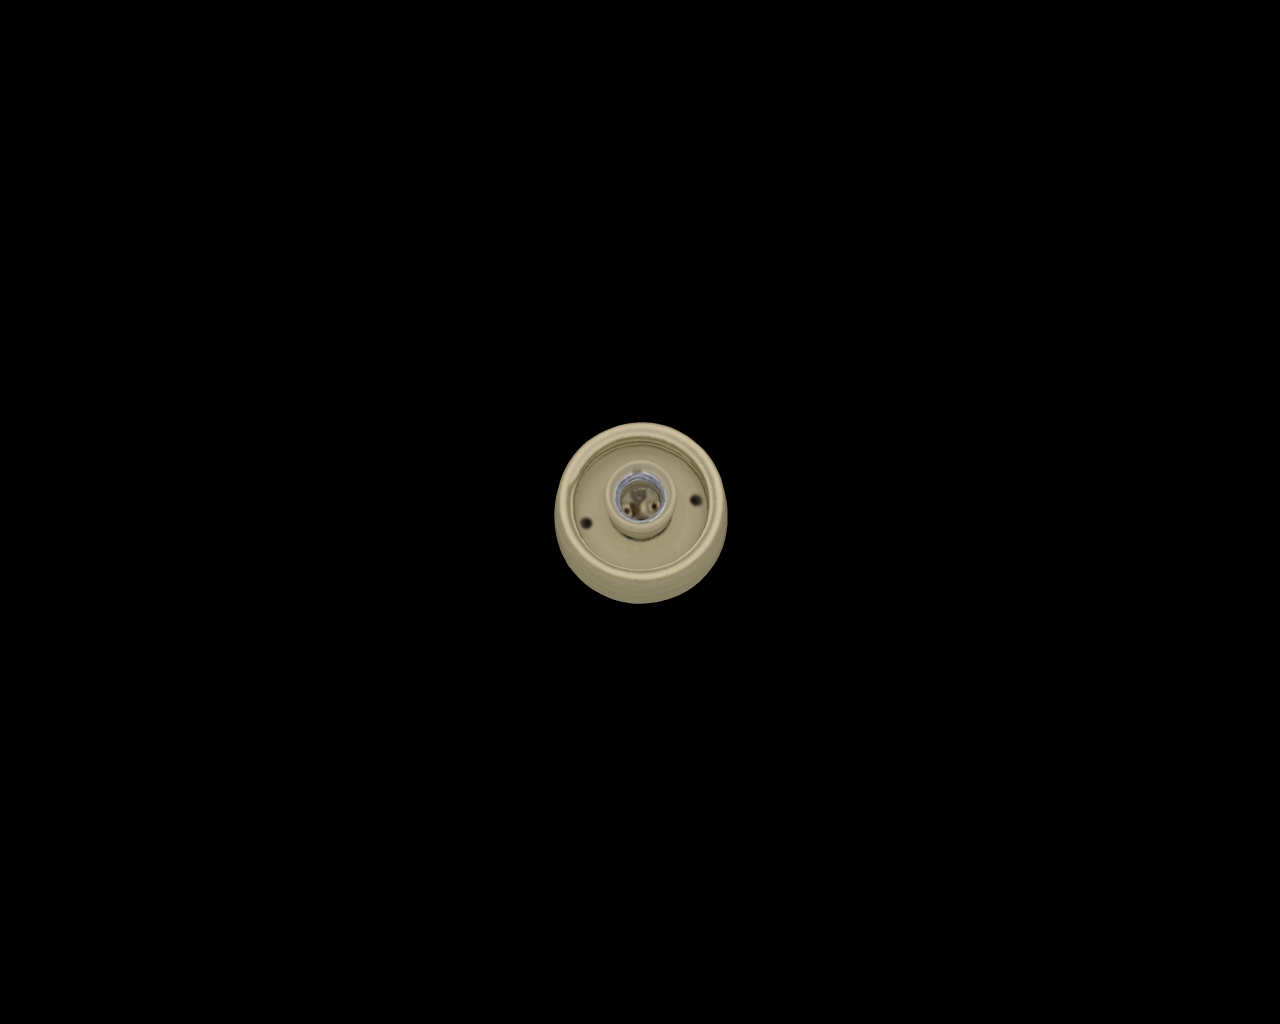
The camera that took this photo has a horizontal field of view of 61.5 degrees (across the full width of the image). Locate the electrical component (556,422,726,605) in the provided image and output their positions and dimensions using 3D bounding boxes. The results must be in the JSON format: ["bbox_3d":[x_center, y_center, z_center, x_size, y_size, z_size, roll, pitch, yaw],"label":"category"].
[{"bbox_3d":[0.001,-0.003,0.650,0.108,0.108,0.060,0,-16,0],"label":"electrical component"}]
